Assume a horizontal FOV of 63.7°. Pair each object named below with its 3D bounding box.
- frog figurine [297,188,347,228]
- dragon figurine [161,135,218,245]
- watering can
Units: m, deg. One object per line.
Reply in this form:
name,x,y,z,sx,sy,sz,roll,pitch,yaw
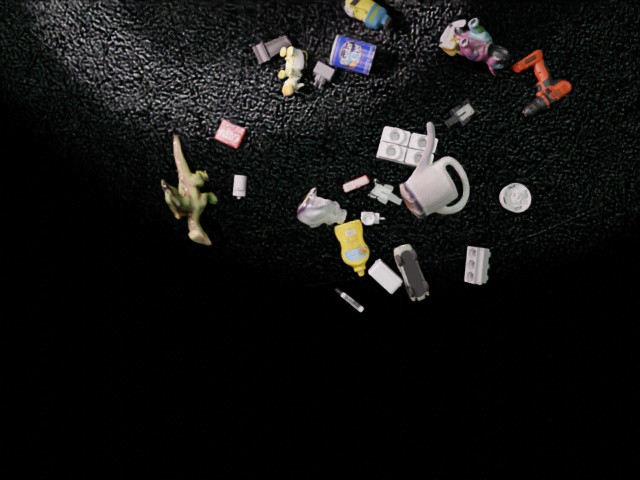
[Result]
frog figurine,0.005,-0.089,1.778,0.159,0.125,0.135,36,126,-8
dragon figurine,-0.457,-0.168,1.735,0.122,0.244,0.410,-24,92,8
watering can,0.366,-0.209,1.728,0.224,0.106,0.342,-34,117,6
